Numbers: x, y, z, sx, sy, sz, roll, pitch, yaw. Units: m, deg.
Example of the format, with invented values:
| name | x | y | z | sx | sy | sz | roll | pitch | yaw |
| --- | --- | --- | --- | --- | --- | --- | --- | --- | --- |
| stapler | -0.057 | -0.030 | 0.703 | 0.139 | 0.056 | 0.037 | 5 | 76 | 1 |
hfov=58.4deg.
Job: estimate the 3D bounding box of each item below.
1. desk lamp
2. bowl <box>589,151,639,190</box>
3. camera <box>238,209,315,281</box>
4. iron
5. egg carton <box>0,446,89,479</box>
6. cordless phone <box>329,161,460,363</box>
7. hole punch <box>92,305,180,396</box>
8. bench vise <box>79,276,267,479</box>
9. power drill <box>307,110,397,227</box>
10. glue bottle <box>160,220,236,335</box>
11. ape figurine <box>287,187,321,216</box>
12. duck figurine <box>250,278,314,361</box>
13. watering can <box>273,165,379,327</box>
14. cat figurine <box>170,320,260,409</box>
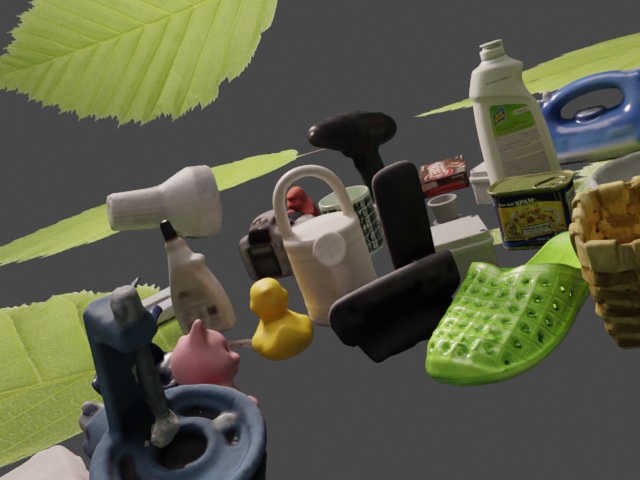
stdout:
| name | x | y | z | sx | sy | sz | roll | pitch | yaw |
| --- | --- | --- | --- | --- | --- | --- | --- | --- | --- |
| desk lamp | -0.242 | 0.002 | 0.938 | 0.204 | 0.214 | 0.117 | -27 | 19 | -24 |
| bowl | 0.402 | -0.052 | 0.654 | 0.167 | 0.075 | 0.167 | -17 | 17 | 6 |
| camera | -0.049 | -0.009 | 0.957 | 0.142 | 0.101 | 0.137 | -10 | 20 | 27 |
| iron | 0.454 | -0.215 | 0.980 | 0.257 | 0.141 | 0.119 | -9 | 20 | 30 |
| egg carton | -0.231 | 0.234 | 0.466 | 0.107 | 0.069 | 0.149 | -30 | 20 | -30 |
| cordless phone | 0.066 | 0.020 | 0.607 | 0.148 | 0.185 | 0.094 | -25 | 18 | -16 |
| hole punch | -0.228 | 0.143 | 0.700 | 0.101 | 0.091 | 0.108 | -20 | 17 | -3 |
| bench vise | -0.135 | 0.135 | 0.411 | 0.206 | 0.220 | 0.122 | -10 | 20 | 26 |
| power drill | 0.077 | -0.130 | 1.010 | 0.075 | 0.209 | 0.230 | -6 | 22 | 37 |
| glue bottle | -0.179 | 0.052 | 0.788 | 0.078 | 0.173 | 0.037 | -16 | 18 | 11 |
| ape figurine | -0.038 | -0.058 | 1.110 | 0.076 | 0.092 | 0.077 | -29 | 20 | -28 |
| duck figurine | -0.055 | 0.089 | 0.690 | 0.077 | 0.086 | 0.104 | -23 | 18 | -10 |
| watering can | 0.009 | 0.002 | 0.706 | 0.101 | 0.194 | 0.172 | -27 | 19 | -22 |
| cat figurine | -0.107 | 0.136 | 0.549 | 0.067 | 0.118 | 0.127 | -20 | 17 | -4 |
